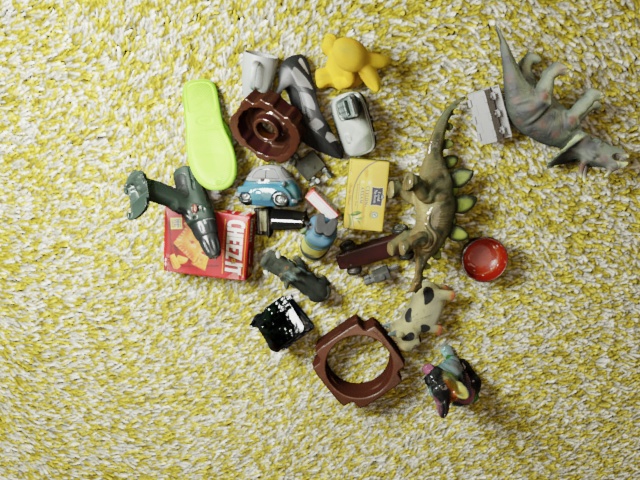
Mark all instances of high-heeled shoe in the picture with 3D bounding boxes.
[{"bbox_3d":[-0.010,-0.314,1.272,0.248,0.086,0.145,40,70,-24],"label":"high-heeled shoe"}]

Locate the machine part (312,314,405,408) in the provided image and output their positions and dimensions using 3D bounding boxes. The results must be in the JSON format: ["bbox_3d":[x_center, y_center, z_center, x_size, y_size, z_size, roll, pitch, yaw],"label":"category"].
[{"bbox_3d":[0.098,0.308,1.378,0.201,0.087,0.201,-36,97,8],"label":"machine part"}]

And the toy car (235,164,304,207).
[{"bbox_3d":[-0.118,-0.130,1.286,0.162,0.109,0.102,5,95,9],"label":"toy car"}]

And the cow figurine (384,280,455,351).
[{"bbox_3d":[0.244,0.193,1.349,0.127,0.085,0.194,17,105,-8],"label":"cow figurine"}]

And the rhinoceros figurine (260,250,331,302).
[{"bbox_3d":[-0.062,0.092,1.325,0.190,0.112,0.073,35,103,-13],"label":"rhinoceros figurine"}]

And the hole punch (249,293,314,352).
[{"bbox_3d":[-0.090,0.214,1.374,0.142,0.092,0.116,-38,69,11],"label":"hole punch"}]

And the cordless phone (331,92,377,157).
[{"bbox_3d":[0.084,-0.261,1.206,0.089,0.184,0.146,-17,101,1],"label":"cordless phone"}]

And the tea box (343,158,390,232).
[{"bbox_3d":[0.110,-0.111,1.296,0.098,0.068,0.169,4,101,1],"label":"tea box"}]

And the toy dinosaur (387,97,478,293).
[{"bbox_3d":[0.262,-0.103,1.253,0.198,0.105,0.470,2,99,-25],"label":"toy dinosaur"}]

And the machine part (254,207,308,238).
[{"bbox_3d":[-0.096,-0.047,1.328,0.139,0.039,0.084,-2,93,16],"label":"machine part"}]

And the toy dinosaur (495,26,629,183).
[{"bbox_3d":[0.509,-0.292,1.225,0.405,0.131,0.192,35,101,1],"label":"toy dinosaur"}]

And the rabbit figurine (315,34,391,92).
[{"bbox_3d":[0.067,-0.385,1.182,0.162,0.173,0.122,24,91,1],"label":"rabbit figurine"}]

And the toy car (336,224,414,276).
[{"bbox_3d":[0.139,0.023,1.332,0.202,0.053,0.089,-17,118,5],"label":"toy car"}]

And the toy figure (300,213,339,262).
[{"bbox_3d":[-0.006,-0.006,1.272,0.082,0.180,0.089,44,74,4],"label":"toy figure"}]

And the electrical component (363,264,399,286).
[{"bbox_3d":[0.154,0.086,1.339,0.094,0.063,0.021,-22,100,5],"label":"electrical component"}]

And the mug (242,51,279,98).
[{"bbox_3d":[-0.143,-0.371,1.234,0.081,0.110,0.107,9,116,-5],"label":"mug"}]

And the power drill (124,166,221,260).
[{"bbox_3d":[-0.319,-0.069,1.189,0.086,0.207,0.232,-33,64,37],"label":"power drill"}]

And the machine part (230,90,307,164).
[{"bbox_3d":[-0.117,-0.259,1.234,0.180,0.056,0.179,18,141,15],"label":"machine part"}]

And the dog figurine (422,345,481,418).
[{"bbox_3d":[0.328,0.367,1.316,0.108,0.219,0.191,-43,97,13],"label":"dog figurine"}]

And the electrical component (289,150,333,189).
[{"bbox_3d":[-0.027,-0.173,1.299,0.078,0.045,0.102,-34,99,10],"label":"electrical component"}]
